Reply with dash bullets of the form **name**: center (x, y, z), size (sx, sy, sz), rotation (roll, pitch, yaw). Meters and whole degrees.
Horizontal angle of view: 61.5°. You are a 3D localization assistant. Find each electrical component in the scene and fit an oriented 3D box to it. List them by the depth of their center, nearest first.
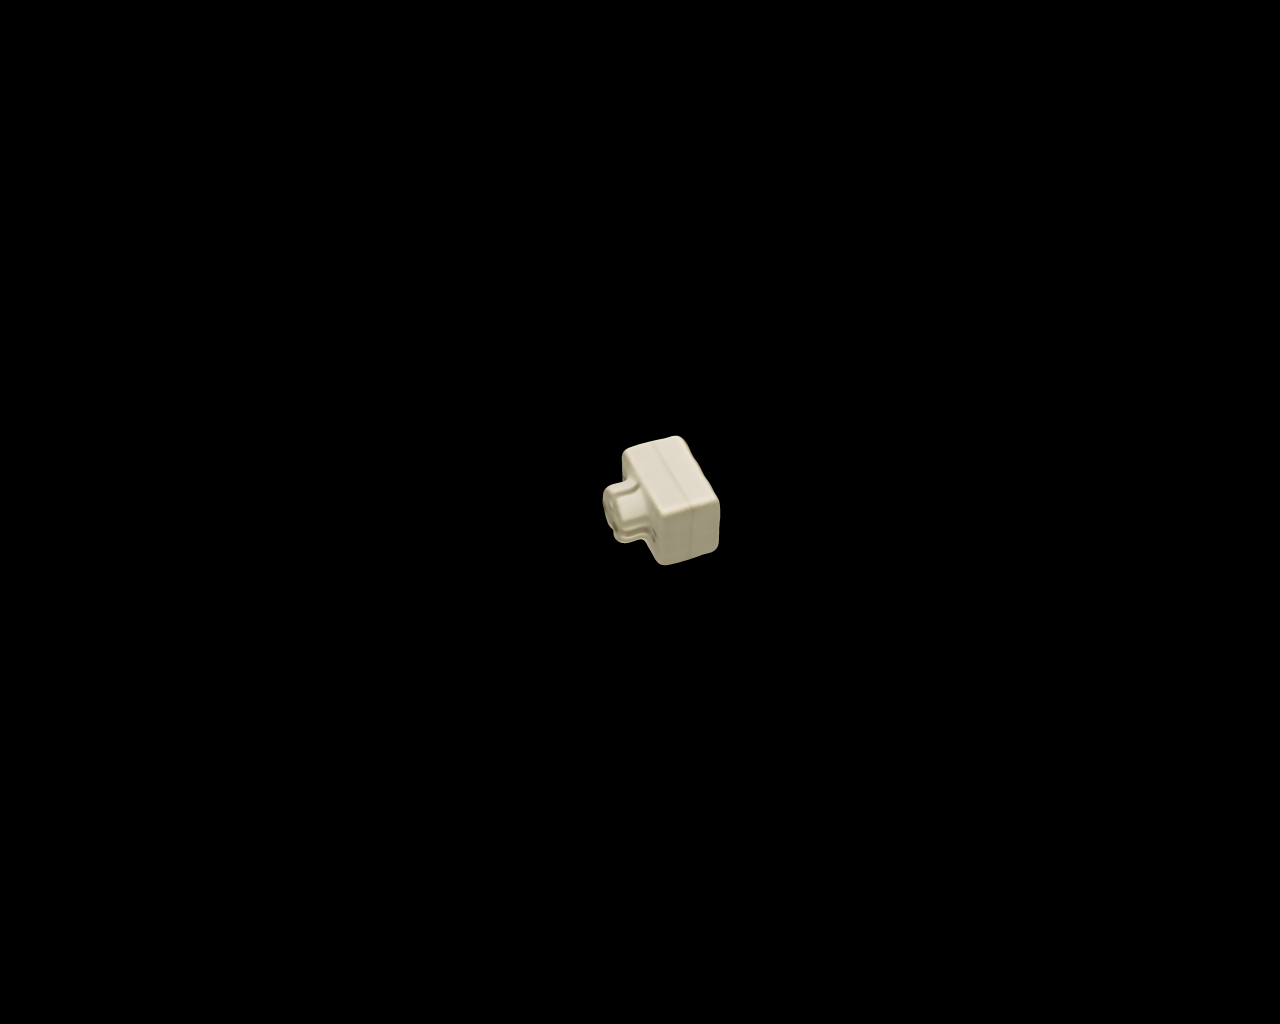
- **electrical component**: center (0.001, -0.003, 0.650), size (0.077, 0.047, 0.066), rotation (-15, 47, -15)
